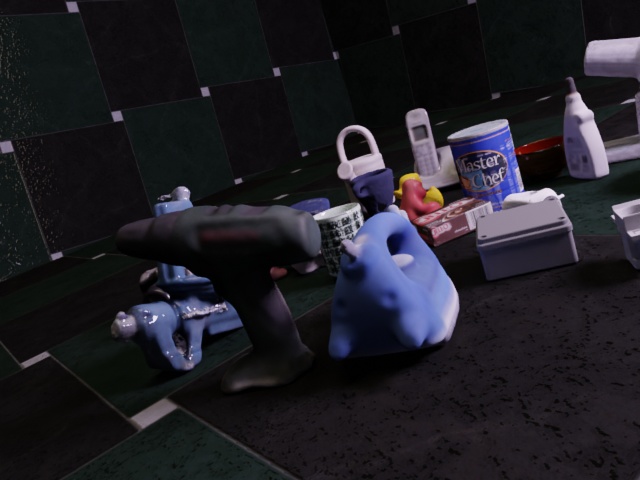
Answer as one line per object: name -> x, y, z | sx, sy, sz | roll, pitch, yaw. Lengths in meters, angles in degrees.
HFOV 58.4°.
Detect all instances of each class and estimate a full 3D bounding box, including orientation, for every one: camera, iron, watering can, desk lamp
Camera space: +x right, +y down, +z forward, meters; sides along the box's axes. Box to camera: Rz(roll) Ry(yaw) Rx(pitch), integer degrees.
camera -> -0.262, 0.082, 0.999 | 0.143, 0.101, 0.137 | -13, 14, 22
iron -> 0.082, 0.029, 0.642 | 0.118, 0.141, 0.259 | -13, 14, 24
watering can -> 0.096, -0.163, 1.299 | 0.101, 0.194, 0.173 | -17, 13, 10
desk lamp -> 0.552, -0.255, 0.989 | 0.202, 0.214, 0.118 | -9, 17, 37

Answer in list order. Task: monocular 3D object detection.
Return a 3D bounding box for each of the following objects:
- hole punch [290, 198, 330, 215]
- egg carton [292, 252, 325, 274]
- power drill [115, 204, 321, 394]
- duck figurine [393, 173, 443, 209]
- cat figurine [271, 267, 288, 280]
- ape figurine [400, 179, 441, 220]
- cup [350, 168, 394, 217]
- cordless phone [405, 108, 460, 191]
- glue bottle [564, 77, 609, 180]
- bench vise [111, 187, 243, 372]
hole punch -> -0.021, -0.028, 1.134 | 0.108, 0.091, 0.101 | -17, 13, 8
egg carton -> 0.009, 0.004, 1.010 | 0.150, 0.069, 0.107 | -20, 13, -5
power drill -> -0.096, 0.057, 0.627 | 0.229, 0.208, 0.076 | -15, 14, 18
duck figurine -> 0.184, -0.087, 1.101 | 0.105, 0.086, 0.077 | -25, 15, -26
cat figurine -> -0.113, 0.018, 1.014 | 0.128, 0.118, 0.067 | -24, 14, -22
ape figurine -> 0.172, -0.064, 1.011 | 0.076, 0.092, 0.077 | -20, 13, -5
cup -> 0.112, -0.089, 1.192 | 0.091, 0.095, 0.118 | -9, 16, 37
cordless phone -> 0.266, -0.205, 1.249 | 0.147, 0.185, 0.094 | -14, 14, 19
glue bottle -> 0.439, -0.190, 0.969 | 0.037, 0.173, 0.078 | -20, 13, -6
bench vise -> -0.182, 0.049, 0.757 | 0.121, 0.220, 0.208 | -13, 14, 24
